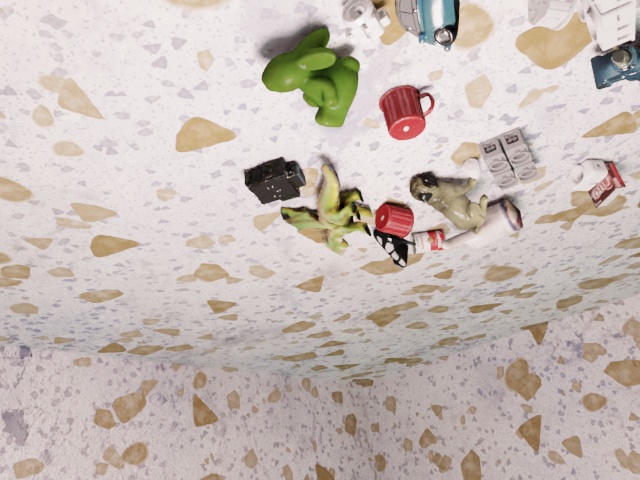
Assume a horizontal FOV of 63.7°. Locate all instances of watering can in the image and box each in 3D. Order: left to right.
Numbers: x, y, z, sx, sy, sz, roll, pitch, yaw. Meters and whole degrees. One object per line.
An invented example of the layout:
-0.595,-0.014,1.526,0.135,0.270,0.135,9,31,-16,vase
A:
0.484,-0.033,1.529,0.222,0.104,0.349,-29,173,25,watering can

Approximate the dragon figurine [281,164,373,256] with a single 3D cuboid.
0.004,-0.071,1.411,0.241,0.125,0.403,-12,144,23,dragon figurine
